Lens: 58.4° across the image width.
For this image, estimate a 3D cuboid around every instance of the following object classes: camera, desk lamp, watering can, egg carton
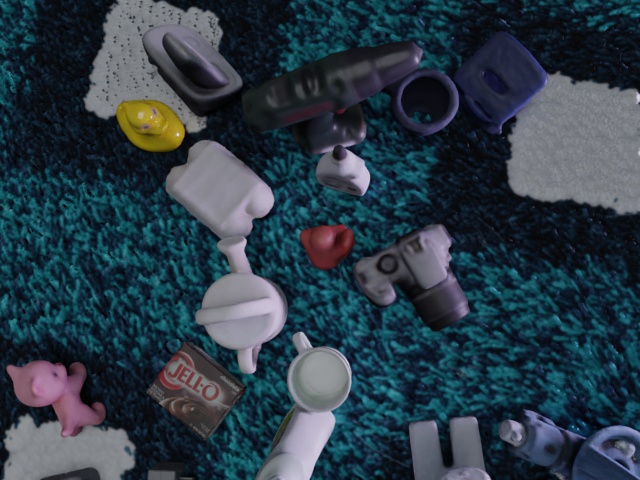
[{"bbox_3d":[0.135,0.062,0.790,0.143,0.101,0.137,-29,83,0],"label":"camera"},{"bbox_3d":[0.173,0.341,0.699,0.118,0.213,0.203,-8,83,2],"label":"desk lamp"},{"bbox_3d":[-0.107,0.086,0.753,0.101,0.194,0.173,-29,83,0],"label":"watering can"},{"bbox_3d":[-0.145,-0.072,0.836,0.150,0.069,0.107,39,87,7],"label":"egg carton"}]

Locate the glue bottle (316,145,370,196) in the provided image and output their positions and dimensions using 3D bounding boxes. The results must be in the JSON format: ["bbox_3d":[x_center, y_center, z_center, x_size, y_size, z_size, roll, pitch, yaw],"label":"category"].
[{"bbox_3d":[0.030,-0.100,0.778,0.078,0.173,0.037,18,85,5],"label":"glue bottle"}]

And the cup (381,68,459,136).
[{"bbox_3d":[0.133,-0.191,0.822,0.117,0.095,0.092,26,85,6],"label":"cup"}]

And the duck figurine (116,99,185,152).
[{"bbox_3d":[-0.259,-0.178,0.846,0.104,0.086,0.077,27,86,6],"label":"duck figurine"}]

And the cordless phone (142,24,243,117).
[{"bbox_3d":[-0.193,-0.264,0.802,0.147,0.185,0.094,44,88,7],"label":"cordless phone"}]

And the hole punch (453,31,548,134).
[{"bbox_3d":[0.254,-0.223,0.821,0.101,0.091,0.108,-41,83,-2],"label":"hole punch"}]

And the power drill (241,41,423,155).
[{"bbox_3d":[0.016,-0.186,0.770,0.229,0.208,0.075,-16,83,1],"label":"power drill"}]

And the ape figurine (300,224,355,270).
[{"bbox_3d":[0.007,0.003,0.808,0.077,0.092,0.076,21,85,6],"label":"ape figurine"}]

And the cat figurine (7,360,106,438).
[{"bbox_3d":[-0.369,0.216,0.791,0.067,0.118,0.128,-32,83,-1],"label":"cat figurine"}]

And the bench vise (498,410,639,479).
[{"bbox_3d":[0.327,0.287,0.694,0.207,0.220,0.121,3,84,4],"label":"bench vise"}]
